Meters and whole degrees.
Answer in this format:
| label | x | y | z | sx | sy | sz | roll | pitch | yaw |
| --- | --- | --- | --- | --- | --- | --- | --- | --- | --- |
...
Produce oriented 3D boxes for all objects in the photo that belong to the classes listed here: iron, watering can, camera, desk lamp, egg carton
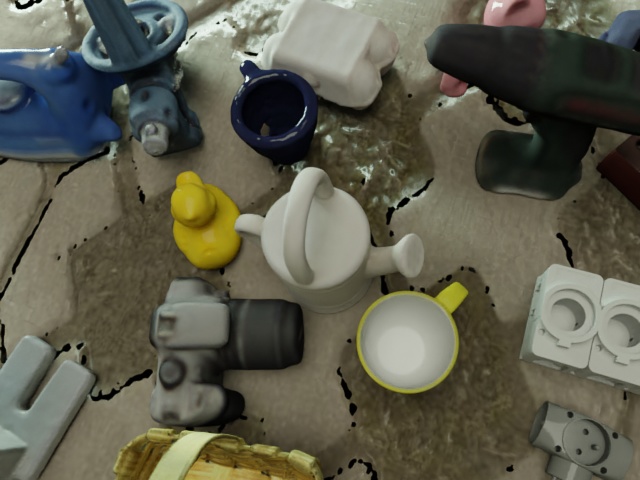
| label | x | y | z | sx | sy | sz | roll | pitch | yaw |
| --- | --- | --- | --- | --- | --- | --- | --- | --- | --- |
| iron | -0.360 | -0.168 | 0.652 | 0.258 | 0.141 | 0.118 | -2 | 72 | 6 |
| watering can | 0.005 | 0.000 | 0.528 | 0.172 | 0.194 | 0.101 | -9 | 71 | 4 |
| camera | -0.087 | 0.106 | 0.553 | 0.136 | 0.101 | 0.143 | -2 | 72 | 6 |
| desk lamp | -0.337 | 0.176 | 0.500 | 0.117 | 0.214 | 0.203 | 25 | 77 | 14 |
| egg carton | 0.010 | -0.214 | 0.662 | 0.150 | 0.069 | 0.107 | 23 | 76 | 13 |

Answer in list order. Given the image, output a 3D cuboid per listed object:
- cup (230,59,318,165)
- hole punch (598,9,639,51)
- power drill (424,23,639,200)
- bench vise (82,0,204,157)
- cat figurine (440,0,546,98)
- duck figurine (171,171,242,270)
| label | x | y | z | sx | sy | sz | roll | pitch | yaw |
| --- | --- | --- | --- | --- | --- | --- | --- | --- | --- |
| cup | -0.050 | -0.133 | 0.629 | 0.092 | 0.095 | 0.117 | -31 | 71 | -4 |
| hole punch | 0.339 | -0.190 | 0.605 | 0.101 | 0.091 | 0.109 | 26 | 77 | 14 |
| power drill | 0.207 | -0.114 | 0.533 | 0.229 | 0.208 | 0.076 | 9 | 73 | 9 |
| bench vise | -0.186 | -0.202 | 0.601 | 0.121 | 0.220 | 0.207 | -32 | 71 | -4 |
| cat figurine | 0.187 | -0.227 | 0.620 | 0.128 | 0.118 | 0.067 | -21 | 71 | 0 |
| duck figurine | -0.128 | -0.024 | 0.608 | 0.077 | 0.086 | 0.104 | -17 | 71 | 1 |
